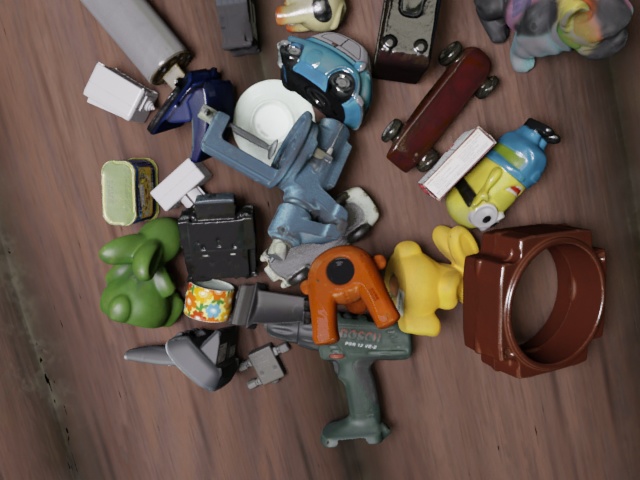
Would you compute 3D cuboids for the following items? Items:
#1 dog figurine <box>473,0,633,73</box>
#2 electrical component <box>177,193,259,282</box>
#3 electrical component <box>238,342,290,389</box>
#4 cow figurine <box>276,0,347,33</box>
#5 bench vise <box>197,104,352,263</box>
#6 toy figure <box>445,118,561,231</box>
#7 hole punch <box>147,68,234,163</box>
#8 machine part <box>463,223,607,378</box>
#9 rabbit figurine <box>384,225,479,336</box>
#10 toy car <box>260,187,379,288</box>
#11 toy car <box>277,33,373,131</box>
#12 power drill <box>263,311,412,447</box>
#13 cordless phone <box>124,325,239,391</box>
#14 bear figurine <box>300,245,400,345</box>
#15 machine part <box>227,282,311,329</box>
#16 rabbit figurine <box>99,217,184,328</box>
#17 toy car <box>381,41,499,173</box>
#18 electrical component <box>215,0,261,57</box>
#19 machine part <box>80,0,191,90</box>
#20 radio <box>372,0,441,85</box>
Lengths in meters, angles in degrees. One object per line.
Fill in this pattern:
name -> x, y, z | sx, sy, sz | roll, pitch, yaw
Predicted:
dog figurine -> 0.294, -0.303, 0.677 | 0.108, 0.219, 0.191 | -37, 95, 6
electrical component -> -0.153, -0.005, 0.817 | 0.115, 0.058, 0.134 | -6, 115, -6
electrical component -> -0.086, 0.206, 0.885 | 0.094, 0.021, 0.063 | -26, 96, 6
cow figurine -> 0.011, -0.393, 0.755 | 0.127, 0.085, 0.194 | 7, 97, 10
bench vise -> -0.066, -0.095, 0.735 | 0.240, 0.129, 0.223 | 29, 83, -17
toy figure -> 0.261, -0.092, 0.779 | 0.082, 0.089, 0.180 | 31, 102, -26
hole punch -> -0.171, -0.181, 0.782 | 0.092, 0.142, 0.115 | 40, 113, 0
machine part -> 0.306, 0.082, 0.759 | 0.201, 0.087, 0.201 | -6, 98, -23
rabbit figurine -> 0.189, 0.058, 0.809 | 0.173, 0.122, 0.162 | 4, 90, -10
toy car -> -0.002, -0.003, 0.830 | 0.202, 0.056, 0.073 | -36, 95, 11
toy car -> 0.019, -0.242, 0.776 | 0.162, 0.109, 0.103 | 39, 77, 9
power drill -> 0.031, 0.213, 0.851 | 0.232, 0.086, 0.207 | -3, 89, 2
cordless phone -> -0.226, 0.178, 0.831 | 0.184, 0.146, 0.088 | 0, 86, 6
bear figurine -> 0.043, 0.075, 0.759 | 0.120, 0.195, 0.132 | -17, 75, 4
machine part -> -0.072, 0.103, 0.822 | 0.139, 0.039, 0.084 | 4, 59, 23
rabbit figurine -> -0.273, 0.038, 0.824 | 0.121, 0.159, 0.170 | 19, 85, 11
toy car -> 0.172, -0.191, 0.787 | 0.089, 0.053, 0.202 | 35, 99, -16
electrical component -> -0.120, -0.333, 0.779 | 0.048, 0.075, 0.119 | -6, 102, 5
machine part -> -0.274, -0.317, 0.794 | 0.079, 0.079, 0.243 | -39, 93, 9
radio -> 0.125, -0.337, 0.729 | 0.073, 0.131, 0.229 | 8, 100, 2
